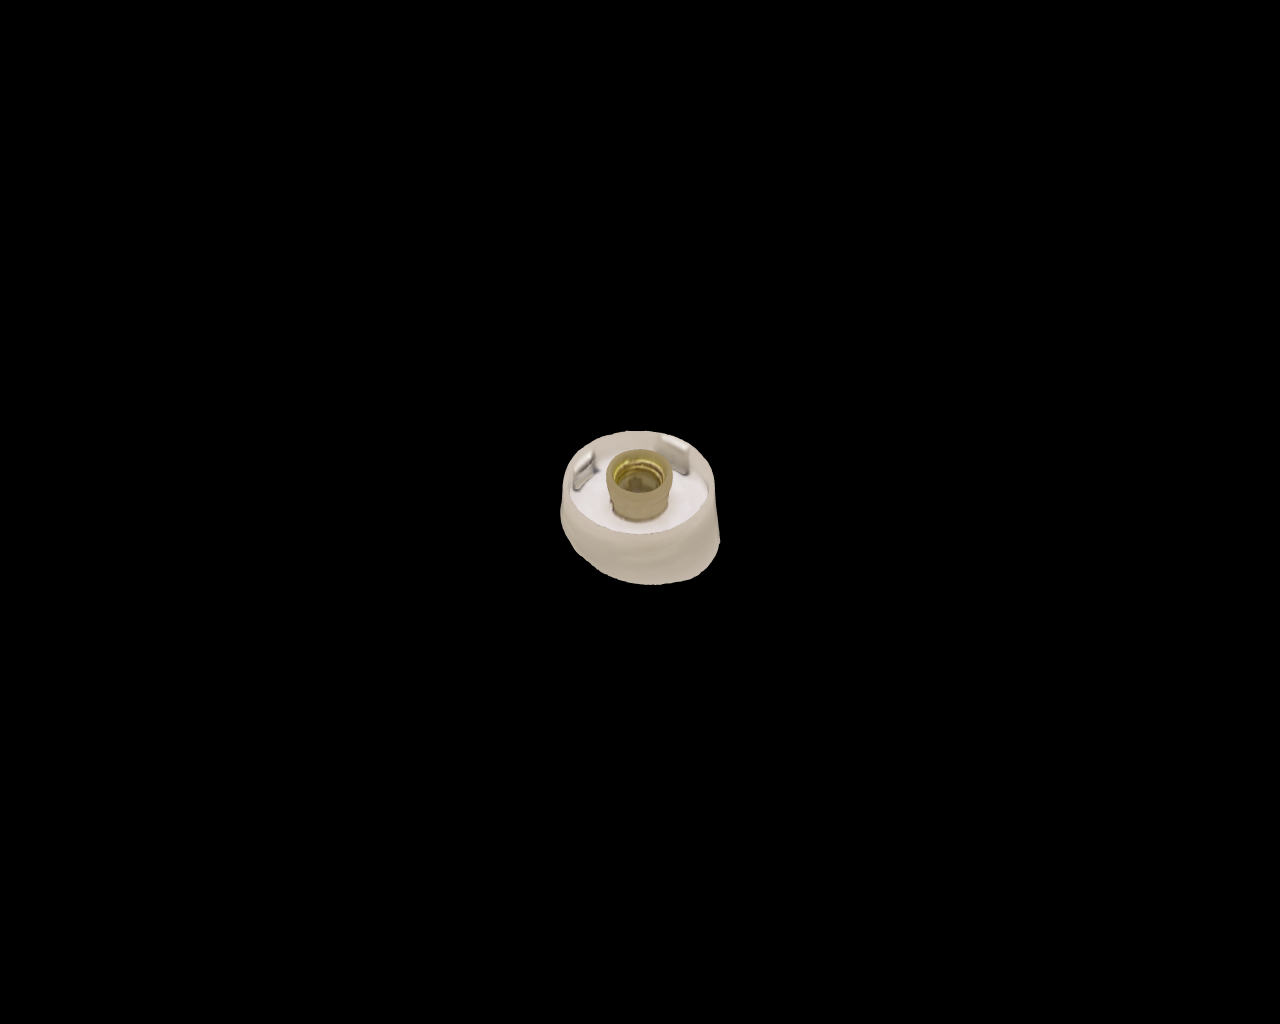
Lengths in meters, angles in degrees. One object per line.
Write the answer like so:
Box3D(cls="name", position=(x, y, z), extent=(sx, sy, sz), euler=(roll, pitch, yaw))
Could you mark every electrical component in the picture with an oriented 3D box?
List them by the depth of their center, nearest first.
Box3D(cls="electrical component", position=(0.001, -0.003, 0.650), extent=(0.099, 0.099, 0.064), euler=(0, -45, 0))
